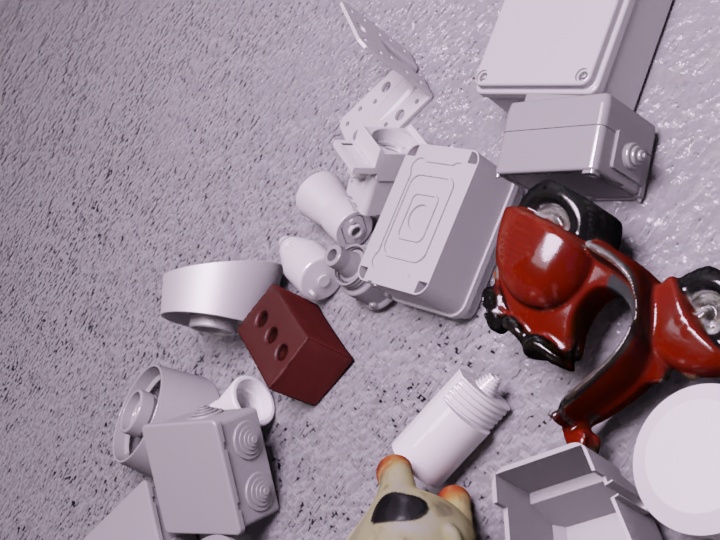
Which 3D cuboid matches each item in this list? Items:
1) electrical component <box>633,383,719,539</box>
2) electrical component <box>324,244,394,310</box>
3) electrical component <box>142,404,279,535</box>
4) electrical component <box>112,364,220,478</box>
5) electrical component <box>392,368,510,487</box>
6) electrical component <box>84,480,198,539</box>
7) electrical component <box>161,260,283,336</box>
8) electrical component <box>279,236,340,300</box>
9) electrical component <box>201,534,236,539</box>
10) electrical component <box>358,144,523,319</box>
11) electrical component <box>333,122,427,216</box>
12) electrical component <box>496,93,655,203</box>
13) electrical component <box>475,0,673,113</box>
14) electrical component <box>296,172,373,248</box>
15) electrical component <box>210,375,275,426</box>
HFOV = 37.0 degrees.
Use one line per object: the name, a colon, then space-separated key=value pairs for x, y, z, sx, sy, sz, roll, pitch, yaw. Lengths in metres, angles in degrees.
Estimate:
electrical component: x=0.191 y=0.105 z=0.570 sx=0.080 sy=0.051 sz=0.080 roll=-24 pitch=53 yaw=36
electrical component: x=0.000 y=0.000 z=0.820 sx=0.048 sy=0.062 sz=0.048 roll=-24 pitch=53 yaw=36
electrical component: x=-0.115 y=0.155 z=0.836 sx=0.100 sy=0.048 sz=0.099 roll=-10 pitch=93 yaw=40
electrical component: x=-0.172 y=0.133 z=0.941 sx=0.099 sy=0.064 sz=0.099 roll=-42 pitch=34 yaw=38
electrical component: x=0.063 y=0.100 z=0.712 sx=0.081 sy=0.043 sz=0.043 roll=-50 pitch=42 yaw=14
electrical component: x=-0.176 y=0.236 z=0.880 sx=0.100 sy=0.048 sz=0.099 roll=-44 pitch=43 yaw=19
electrical component: x=-0.118 y=0.021 z=0.908 sx=0.099 sy=0.099 sz=0.064 roll=-5 pitch=71 yaw=45
electrical component: x=-0.045 y=-0.007 z=0.888 sx=0.040 sy=0.040 sz=0.078 roll=-55 pitch=40 yaw=7
electrical component: x=-0.098 y=0.240 z=0.795 sx=0.080 sy=0.051 sz=0.080 roll=-24 pitch=53 yaw=36
electrical component: x=0.059 y=-0.028 z=0.778 sx=0.078 sy=0.057 sz=0.113 roll=15 pitch=80 yaw=49
electrical component: x=0.020 y=-0.076 z=0.835 sx=0.042 sy=0.081 sz=0.063 roll=-122 pitch=39 yaw=-47
electrical component: x=0.148 y=-0.082 z=0.709 sx=0.096 sy=0.062 sz=0.061 roll=2 pitch=76 yaw=47
electrical component: x=0.151 y=-0.164 z=0.760 sx=0.109 sy=0.056 sz=0.108 roll=11 pitch=77 yaw=49
electrical component: x=-0.019 y=-0.047 z=0.884 sx=0.044 sy=0.044 sz=0.065 roll=-53 pitch=45 yaw=10
electrical component: x=-0.107 y=0.120 z=0.881 sx=0.065 sy=0.044 sz=0.044 roll=-36 pitch=46 yaw=33
